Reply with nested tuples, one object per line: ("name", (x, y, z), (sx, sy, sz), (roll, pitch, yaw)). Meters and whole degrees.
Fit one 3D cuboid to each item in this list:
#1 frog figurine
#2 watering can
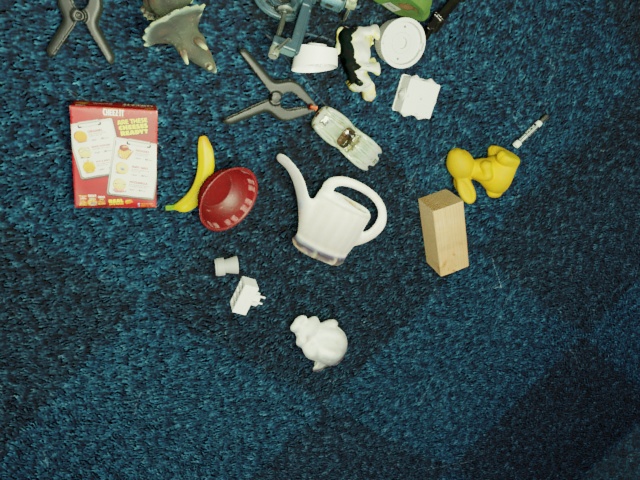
("frog figurine", (0.000, 0.263, 1.402), (0.140, 0.122, 0.157), (-42, 116, -35))
("watering can", (0.004, -0.063, 1.255), (0.345, 0.106, 0.222), (22, 105, -27))
